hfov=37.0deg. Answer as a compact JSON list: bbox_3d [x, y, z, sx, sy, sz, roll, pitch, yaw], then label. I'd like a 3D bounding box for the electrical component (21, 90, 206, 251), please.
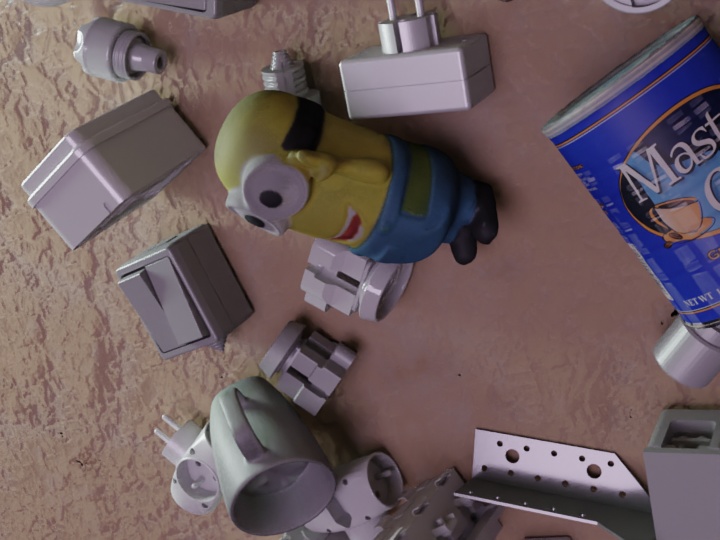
[{"bbox_3d":[-0.174,-0.073,0.764,0.078,0.113,0.057,-37,96,34],"label":"electrical component"}]

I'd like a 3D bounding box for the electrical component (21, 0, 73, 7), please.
[{"bbox_3d":[-0.207,-0.229,0.722,0.064,0.099,0.099,-14,105,38],"label":"electrical component"}]

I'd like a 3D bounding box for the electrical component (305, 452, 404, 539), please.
[{"bbox_3d":[0.000,0.187,0.834,0.077,0.043,0.079,-27,99,34],"label":"electrical component"}]

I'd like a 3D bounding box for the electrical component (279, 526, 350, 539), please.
[{"bbox_3d":[-0.041,0.250,0.873,0.061,0.062,0.096,27,122,14],"label":"electrical component"}]

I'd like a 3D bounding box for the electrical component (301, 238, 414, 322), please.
[{"bbox_3d":[0.000,0.000,0.742,0.057,0.058,0.078,28,122,16],"label":"electrical component"}]

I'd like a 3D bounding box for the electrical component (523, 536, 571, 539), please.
[{"bbox_3d":[0.125,0.246,0.794,0.076,0.047,0.083,-11,106,29],"label":"electrical component"}]

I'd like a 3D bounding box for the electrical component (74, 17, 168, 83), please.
[{"bbox_3d":[-0.168,-0.154,0.766,0.062,0.043,0.043,17,119,19],"label":"electrical component"}]

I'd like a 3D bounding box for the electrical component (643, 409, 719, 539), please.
[{"bbox_3d":[0.262,0.137,0.665,0.150,0.062,0.089,-3,111,28],"label":"electrical component"}]

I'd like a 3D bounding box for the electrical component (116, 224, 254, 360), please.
[{"bbox_3d":[-0.132,0.024,0.817,0.062,0.061,0.096,-20,102,33],"label":"electrical component"}]

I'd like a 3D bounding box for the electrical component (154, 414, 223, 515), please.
[{"bbox_3d":[-0.136,0.151,0.888,0.079,0.044,0.077,38,124,8],"label":"electrical component"}]

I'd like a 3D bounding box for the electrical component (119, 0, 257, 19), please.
[{"bbox_3d":[-0.110,-0.202,0.703,0.096,0.061,0.061,15,118,21],"label":"electrical component"}]

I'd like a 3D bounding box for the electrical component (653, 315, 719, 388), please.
[{"bbox_3d":[0.214,0.037,0.658,0.040,0.040,0.078,35,124,9],"label":"electrical component"}]

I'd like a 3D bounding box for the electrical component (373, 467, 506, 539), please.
[{"bbox_3d":[0.047,0.198,0.768,0.079,0.121,0.063,-34,91,35],"label":"electrical component"}]

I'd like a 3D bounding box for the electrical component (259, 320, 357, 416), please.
[{"bbox_3d":[-0.041,0.070,0.802,0.055,0.048,0.066,34,124,1],"label":"electrical component"}]

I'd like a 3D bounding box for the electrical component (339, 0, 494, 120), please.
[{"bbox_3d":[0.033,-0.138,0.667,0.083,0.047,0.075,-1,112,28],"label":"electrical component"}]

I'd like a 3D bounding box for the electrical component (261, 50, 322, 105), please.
[{"bbox_3d":[-0.047,-0.107,0.725,0.043,0.043,0.081,1,113,27],"label":"electrical component"}]

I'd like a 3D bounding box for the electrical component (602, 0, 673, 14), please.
[{"bbox_3d":[0.157,-0.172,0.588,0.055,0.047,0.055,11,117,23],"label":"electrical component"}]
